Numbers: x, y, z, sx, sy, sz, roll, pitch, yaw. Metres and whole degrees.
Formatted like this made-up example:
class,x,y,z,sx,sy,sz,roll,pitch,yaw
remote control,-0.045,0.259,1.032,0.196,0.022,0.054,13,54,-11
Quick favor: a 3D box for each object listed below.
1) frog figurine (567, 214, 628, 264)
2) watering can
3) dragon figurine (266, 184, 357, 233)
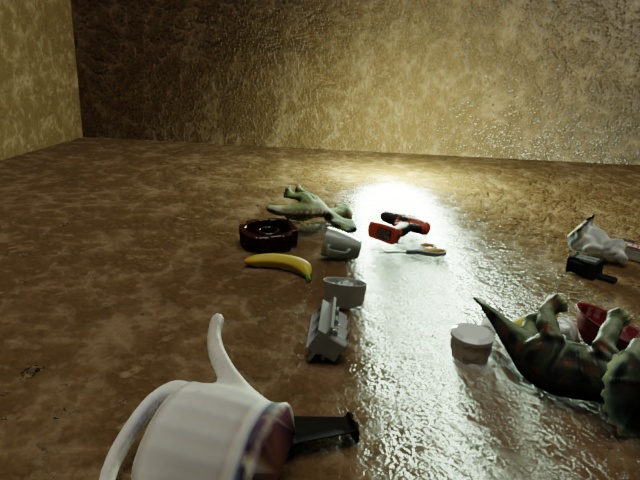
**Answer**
class,x,y,z,sx,sy,sz,roll,pitch,yaw
frog figurine,0.820,0.018,1.515,0.161,0.121,0.138,51,29,18
watering can,-0.137,0.232,0.684,0.224,0.101,0.355,7,37,16
dragon figurine,0.005,-0.082,1.628,0.243,0.121,0.414,19,16,13
